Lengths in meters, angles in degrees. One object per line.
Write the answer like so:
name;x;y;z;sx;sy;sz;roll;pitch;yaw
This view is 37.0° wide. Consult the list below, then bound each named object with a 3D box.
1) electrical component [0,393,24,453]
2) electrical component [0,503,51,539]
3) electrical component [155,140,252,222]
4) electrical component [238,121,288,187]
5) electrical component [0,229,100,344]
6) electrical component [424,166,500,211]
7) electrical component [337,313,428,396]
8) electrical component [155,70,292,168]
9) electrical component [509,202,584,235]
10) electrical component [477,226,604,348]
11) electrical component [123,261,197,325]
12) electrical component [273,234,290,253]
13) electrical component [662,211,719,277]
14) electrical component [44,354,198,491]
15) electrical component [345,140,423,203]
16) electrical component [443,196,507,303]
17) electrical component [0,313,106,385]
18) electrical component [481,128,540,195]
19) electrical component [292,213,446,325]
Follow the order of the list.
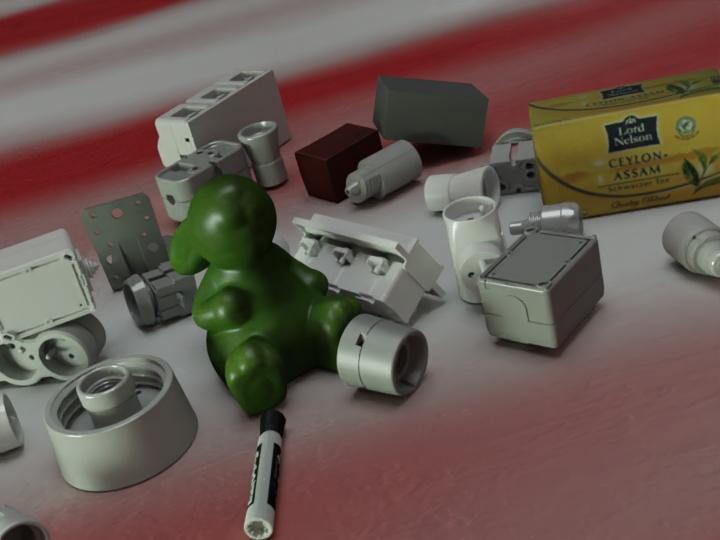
electrical component;-0.309;0.130;0.835;0.081;0.043;0.043;-20;29;-9
electrical component;-0.234;0.179;0.718;0.040;0.040;0.046;-33;27;-31
electrical component;-0.164;-0.091;1.148;0.054;0.059;0.095;15;40;42
electrical component;-0.103;-0.124;1.171;0.044;0.065;0.044;-12;28;7
electrical component;-0.266;0.009;0.901;0.096;0.061;0.061;-21;29;-13
electrical component;0.094;-0.074;1.017;0.065;0.044;0.044;-2;31;32
electrical component;0.018;0.063;0.791;0.047;0.055;0.055;12;38;34
electrical component;-0.158;-0.162;1.242;0.062;0.089;0.150;9;36;36
electrical component;0.160;-0.039;0.927;0.061;0.035;0.035;-6;29;20
electrical component;0.142;0.012;0.816;0.062;0.061;0.096;10;37;38
electrical component;-0.180;0.021;0.970;0.055;0.048;0.066;-20;28;-25
electrical component;-0.082;-0.006;0.979;0.040;0.040;0.046;-15;33;0
electrical component;0.266;-0.016;0.829;0.040;0.040;0.078;-19;29;-7
electrical component;-0.182;0.106;0.802;0.108;0.060;0.108;-11;28;6
electrical component;0.019;-0.095;1.087;0.081;0.043;0.043;-31;32;-27
electrical component;0.096;-0.008;0.857;0.044;0.077;0.079;-12;29;4
electrical component;-0.287;0.059;0.943;0.138;0.052;0.073;-6;29;13
electrical component;0.152;-0.105;1.040;0.066;0.048;0.055;-6;37;16
electrical component;0.000;0.000;0.895;0.121;0.079;0.063;16;70;43
